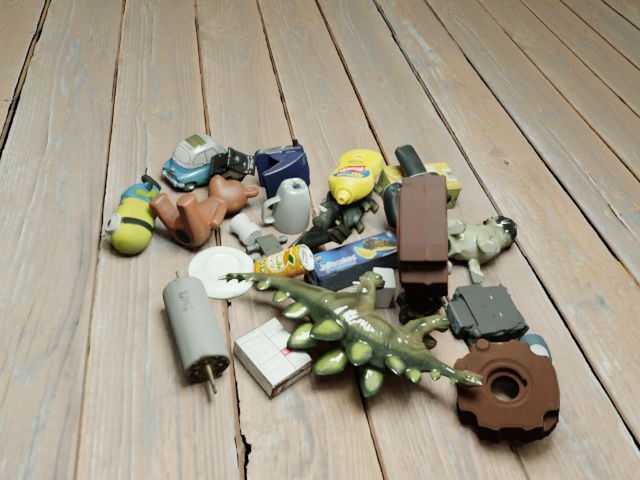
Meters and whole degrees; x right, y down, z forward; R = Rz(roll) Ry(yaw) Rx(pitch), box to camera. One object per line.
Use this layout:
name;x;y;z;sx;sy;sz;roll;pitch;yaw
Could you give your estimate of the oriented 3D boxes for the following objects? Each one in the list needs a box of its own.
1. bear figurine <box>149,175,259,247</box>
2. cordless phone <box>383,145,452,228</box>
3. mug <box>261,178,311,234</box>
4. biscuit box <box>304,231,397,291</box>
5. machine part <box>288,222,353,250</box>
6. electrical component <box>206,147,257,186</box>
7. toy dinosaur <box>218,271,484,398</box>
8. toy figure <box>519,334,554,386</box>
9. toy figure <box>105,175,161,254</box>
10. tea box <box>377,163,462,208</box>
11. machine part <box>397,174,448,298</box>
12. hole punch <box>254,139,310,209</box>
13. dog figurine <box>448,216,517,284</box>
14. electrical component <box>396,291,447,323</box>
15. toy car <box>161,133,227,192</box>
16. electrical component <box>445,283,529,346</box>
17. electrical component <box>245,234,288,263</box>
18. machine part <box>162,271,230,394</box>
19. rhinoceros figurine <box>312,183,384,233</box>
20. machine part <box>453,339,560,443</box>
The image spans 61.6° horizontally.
bear figurine;-0.225;-0.080;1.091;0.120;0.131;0.196;7;45;36
cordless phone;0.187;-0.126;1.163;0.147;0.088;0.184;-18;66;-16
mug;-0.069;-0.076;1.128;0.109;0.107;0.081;-6;46;-19
biscuit box;0.069;0.045;1.068;0.203;0.062;0.059;-17;50;-26
machine part;-0.002;-0.003;1.073;0.139;0.039;0.084;-13;20;44
electrical component;-0.198;-0.151;1.156;0.075;0.119;0.048;15;69;-36
toy dinosaur;0.049;0.141;0.918;0.472;0.105;0.198;25;38;22
toy figure;0.381;0.240;0.945;0.064;0.057;0.154;-17;40;27
toy figure;-0.362;-0.052;1.070;0.089;0.082;0.180;10;43;2
tea box;0.230;-0.123;1.256;0.170;0.068;0.098;-5;47;-14
machine part;0.189;-0.003;0.975;0.087;0.201;0.201;0;75;15
hole punch;-0.078;-0.139;1.176;0.116;0.142;0.092;-12;47;-3
dog figurine;0.325;-0.011;1.160;0.172;0.121;0.190;34;36;14
electrical component;0.193;0.122;1.028;0.102;0.045;0.078;-11;51;-20
toy car;-0.274;-0.185;1.200;0.162;0.102;0.109;-29;56;-34
electrical component;0.309;0.143;1.023;0.134;0.058;0.115;-6;46;-17
electrical component;-0.100;0.019;1.089;0.094;0.021;0.063;-17;52;-29
machine part;-0.211;0.146;0.906;0.079;0.079;0.243;-12;51;-21
rhinoceros figurine;0.059;-0.074;1.173;0.112;0.073;0.190;32;48;18
machine part;0.306;0.245;0.886;0.179;0.056;0.179;-9;46;10
